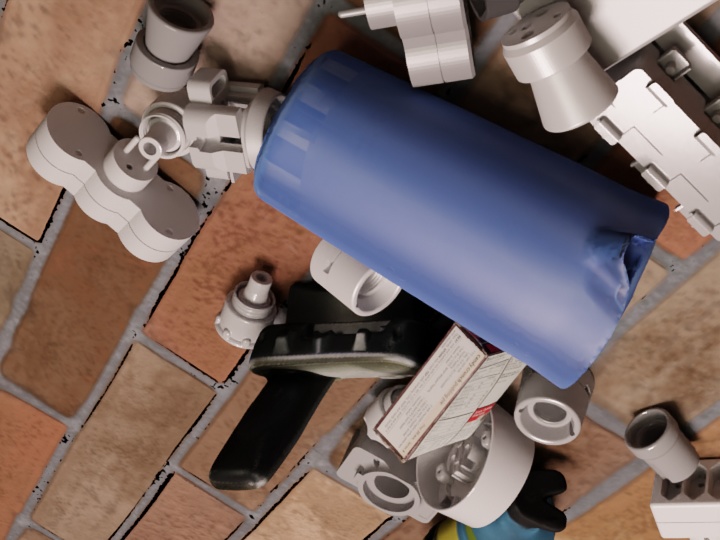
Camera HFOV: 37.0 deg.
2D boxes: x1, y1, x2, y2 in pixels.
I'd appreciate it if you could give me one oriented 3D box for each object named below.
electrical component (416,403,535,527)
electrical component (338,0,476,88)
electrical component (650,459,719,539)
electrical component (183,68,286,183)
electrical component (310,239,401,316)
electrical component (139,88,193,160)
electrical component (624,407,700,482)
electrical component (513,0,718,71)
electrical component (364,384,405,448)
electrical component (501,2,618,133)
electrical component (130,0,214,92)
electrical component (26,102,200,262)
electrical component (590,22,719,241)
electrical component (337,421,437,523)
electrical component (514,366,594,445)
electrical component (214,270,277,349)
[{"bbox_3d":[0.089,0.149,0.848,0.064,0.099,0.099,33,133,-14],"label":"electrical component"},{"bbox_3d":[0.021,-0.158,0.612,0.074,0.052,0.138,-7,148,9],"label":"electrical component"},{"bbox_3d":[0.269,0.190,0.834,0.066,0.047,0.076,-8,124,29],"label":"electrical component"},{"bbox_3d":[-0.081,-0.097,0.737,0.057,0.058,0.078,9,131,20],"label":"electrical component"},{"bbox_3d":[0.000,0.000,0.774,0.047,0.055,0.055,42,143,34],"label":"electrical component"},{"bbox_3d":[-0.134,-0.099,0.754,0.043,0.062,0.043,10,125,14],"label":"electrical component"},{"bbox_3d":[0.229,0.133,0.810,0.040,0.040,0.046,-26,120,37],"label":"electrical component"},{"bbox_3d":[0.130,-0.174,0.581,0.109,0.056,0.108,-30,112,39],"label":"electrical component"},{"bbox_3d":[0.033,0.114,0.876,0.043,0.043,0.062,32,132,-5],"label":"electrical component"},{"bbox_3d":[0.106,-0.108,0.575,0.045,0.045,0.055,-18,119,34],"label":"electrical component"},{"bbox_3d":[-0.127,-0.153,0.719,0.045,0.045,0.055,31,134,-3],"label":"electrical component"},{"bbox_3d":[-0.175,-0.073,0.802,0.138,0.052,0.074,42,131,-13],"label":"electrical component"},{"bbox_3d":[0.191,-0.079,0.630,0.121,0.063,0.079,42,132,-13],"label":"electrical component"},{"bbox_3d":[0.032,0.169,0.914,0.089,0.055,0.050,29,133,-2],"label":"electrical component"},{"bbox_3d":[0.145,0.098,0.811,0.055,0.047,0.055,12,132,14],"label":"electrical component"},{"bbox_3d":[-0.086,0.029,0.856,0.048,0.048,0.062,25,126,2],"label":"electrical component"}]
